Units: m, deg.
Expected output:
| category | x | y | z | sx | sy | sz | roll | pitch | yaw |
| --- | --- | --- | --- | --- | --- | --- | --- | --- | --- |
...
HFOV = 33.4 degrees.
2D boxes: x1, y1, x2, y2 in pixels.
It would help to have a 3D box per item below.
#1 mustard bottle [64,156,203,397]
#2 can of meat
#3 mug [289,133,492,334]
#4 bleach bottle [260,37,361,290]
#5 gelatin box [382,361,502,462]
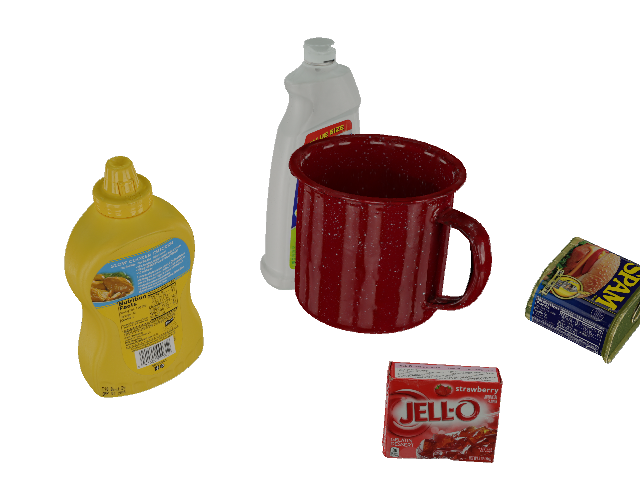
| category | x | y | z | sx | sy | sz | roll | pitch | yaw |
| --- | --- | --- | --- | --- | --- | --- | --- | --- | --- |
| mustard bottle | -0.138 | 0.023 | 0.783 | 0.096 | 0.192 | 0.058 | -21 | 43 | -26 |
| can of meat | 0.245 | 0.050 | 0.959 | 0.084 | 0.057 | 0.101 | 27 | 46 | 27 |
| mug | 0.038 | 0.000 | 0.567 | 0.117 | 0.081 | 0.093 | 19 | 30 | 30 |
| bleach bottle | -0.010 | -0.077 | 1.074 | 0.102 | 0.251 | 0.068 | -8 | 28 | -17 |
| gelatin box | 0.095 | 0.136 | 0.842 | 0.089 | 0.073 | 0.030 | 3 | 22 | 2 |
